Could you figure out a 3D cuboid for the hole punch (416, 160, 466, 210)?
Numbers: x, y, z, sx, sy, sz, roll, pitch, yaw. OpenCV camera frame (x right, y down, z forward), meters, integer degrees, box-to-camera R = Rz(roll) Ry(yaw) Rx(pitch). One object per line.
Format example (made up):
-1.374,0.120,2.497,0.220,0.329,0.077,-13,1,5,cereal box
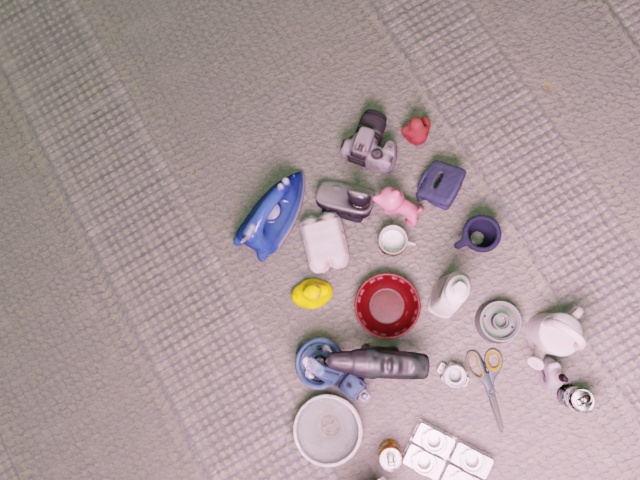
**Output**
0.300,-0.139,1.432,0.101,0.091,0.109,27,85,8,hole punch

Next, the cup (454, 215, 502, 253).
0.378,-0.004,1.405,0.118,0.095,0.091,-27,80,1,cup

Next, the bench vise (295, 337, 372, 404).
0.032,0.299,1.328,0.207,0.220,0.121,17,84,7,bench vise

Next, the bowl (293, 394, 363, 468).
0.021,0.455,1.381,0.167,0.075,0.167,-1,82,5,bowl

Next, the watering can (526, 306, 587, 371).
0.542,0.223,1.309,0.101,0.194,0.173,20,84,8,watering can

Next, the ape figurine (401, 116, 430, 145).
0.245,-0.286,1.457,0.077,0.092,0.076,-6,81,4,ape figurine

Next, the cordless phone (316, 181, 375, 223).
0.060,-0.110,1.401,0.147,0.185,0.094,11,83,7,cordless phone

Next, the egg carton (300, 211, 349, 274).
0.013,0.005,1.447,0.107,0.069,0.150,-15,81,3,egg carton

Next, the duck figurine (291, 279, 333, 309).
-0.023,0.133,1.424,0.104,0.086,0.077,-11,81,4,duck figurine

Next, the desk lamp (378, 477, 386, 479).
0.145,0.625,1.276,0.118,0.213,0.203,-36,80,-1,desk lamp

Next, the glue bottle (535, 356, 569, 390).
0.533,0.308,1.308,0.037,0.173,0.078,-13,81,3,glue bottle

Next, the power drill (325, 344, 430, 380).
0.133,0.284,1.328,0.229,0.208,0.076,2,82,5,power drill

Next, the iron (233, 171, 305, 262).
-0.120,-0.080,1.434,0.118,0.141,0.258,31,86,9,iron

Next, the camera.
0.136,-0.258,1.458,0.143,0.101,0.137,20,84,7,camera

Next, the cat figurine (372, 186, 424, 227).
0.197,-0.092,1.421,0.127,0.118,0.067,25,85,8,cat figurine
